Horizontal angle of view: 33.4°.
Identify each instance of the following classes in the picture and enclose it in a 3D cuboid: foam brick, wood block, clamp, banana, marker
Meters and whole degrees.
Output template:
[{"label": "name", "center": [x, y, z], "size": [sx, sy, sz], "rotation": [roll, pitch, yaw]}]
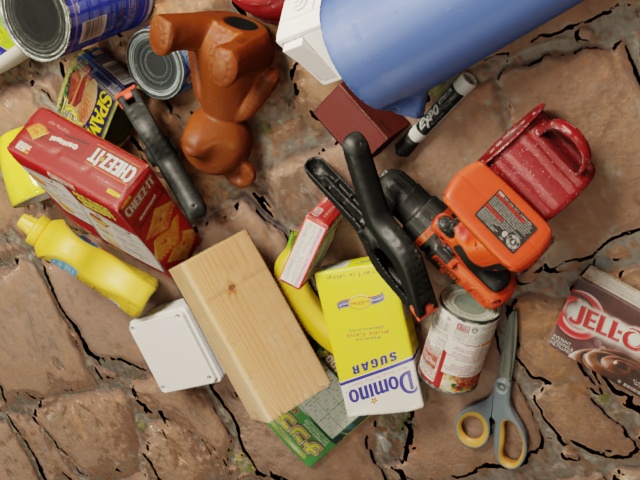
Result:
[{"label": "foam brick", "center": [0.042, -0.126, 1.101], "size": [0.078, 0.052, 0.051], "rotation": [50, 130, 2]}, {"label": "wood block", "center": [-0.083, 0.101, 1.252], "size": [0.206, 0.090, 0.090], "rotation": [62, 162, -3]}, {"label": "clamp", "center": [-0.181, -0.097, 1.239], "size": [0.171, 0.039, 0.120], "rotation": [62, 168, -1]}, {"label": "clamp", "center": [0.060, -0.014, 1.085], "size": [0.210, 0.036, 0.165], "rotation": [57, 166, 3]}, {"label": "banana", "center": [0.004, 0.086, 1.249], "size": [0.198, 0.037, 0.070], "rotation": [52, 131, 0]}, {"label": "marker", "center": [0.114, -0.123, 1.075], "size": [0.020, 0.020, 0.121], "rotation": [47, 130, 4]}]

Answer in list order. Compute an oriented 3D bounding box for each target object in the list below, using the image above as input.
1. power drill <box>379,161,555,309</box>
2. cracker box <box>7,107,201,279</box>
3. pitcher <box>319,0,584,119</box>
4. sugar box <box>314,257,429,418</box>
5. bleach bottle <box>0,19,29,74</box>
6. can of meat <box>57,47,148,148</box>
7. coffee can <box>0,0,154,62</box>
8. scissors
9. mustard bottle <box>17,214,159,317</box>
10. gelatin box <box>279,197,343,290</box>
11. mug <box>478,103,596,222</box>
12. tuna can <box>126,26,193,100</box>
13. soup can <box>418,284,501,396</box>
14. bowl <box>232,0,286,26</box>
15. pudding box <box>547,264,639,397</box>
[{"label": "power drill", "center": [0.137, -0.017, 1.036], "size": [0.184, 0.057, 0.188], "rotation": [43, 168, 2]}, {"label": "cracker box", "center": [-0.246, -0.051, 1.253], "size": [0.164, 0.072, 0.213], "rotation": [27, 164, 20]}, {"label": "pitcher", "center": [0.122, -0.229, 0.947], "size": [0.243, 0.145, 0.149], "rotation": [-24, 141, 36]}, {"label": "sugar box", "center": [0.059, 0.108, 1.193], "size": [0.093, 0.048, 0.176], "rotation": [-10, 101, 18]}, {"label": "bleach bottle", "center": [-0.414, -0.246, 1.339], "size": [0.251, 0.068, 0.102], "rotation": [-25, 98, 42]}, {"label": "can of meat", "center": [-0.263, -0.169, 1.281], "size": [0.084, 0.057, 0.102], "rotation": [41, 129, 12]}, {"label": "coffee can", "center": [-0.266, -0.265, 1.177], "size": [0.103, 0.140, 0.103], "rotation": [16, 122, 27]}, {"label": "scissors", "center": [0.186, 0.165, 1.182], "size": [0.096, 0.016, 0.202], "rotation": [2, 115, 33]}, {"label": "mustard bottle", "center": [-0.299, 0.026, 1.360], "size": [0.191, 0.058, 0.096], "rotation": [33, 171, -8]}, {"label": "gelatin box", "center": [-0.008, 0.001, 1.178], "size": [0.030, 0.073, 0.089], "rotation": [27, 117, 8]}, {"label": "mug", "center": [0.207, -0.072, 0.991], "size": [0.081, 0.093, 0.117], "rotation": [46, 147, -2]}, {"label": "tuna can", "center": [-0.179, -0.205, 1.220], "size": [0.086, 0.033, 0.086], "rotation": [16, 122, 27]}, {"label": "soup can", "center": [0.149, 0.106, 1.141], "size": [0.069, 0.068, 0.102], "rotation": [26, 125, 20]}, {"label": "bowl", "center": [-0.057, -0.289, 1.079], "size": [0.162, 0.055, 0.162], "rotation": [15, 122, 26]}, {"label": "pudding box", "center": [0.293, 0.090, 1.055], "size": [0.114, 0.039, 0.090], "rotation": [29, 127, 19]}]
